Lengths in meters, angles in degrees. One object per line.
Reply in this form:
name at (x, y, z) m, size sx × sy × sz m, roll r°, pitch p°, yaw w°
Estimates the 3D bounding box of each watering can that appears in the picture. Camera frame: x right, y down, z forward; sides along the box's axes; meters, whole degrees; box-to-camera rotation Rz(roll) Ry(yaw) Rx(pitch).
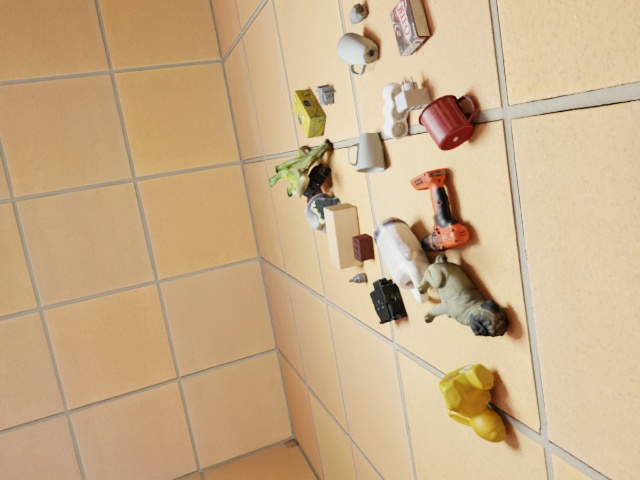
watering can at (0.213, 0.034, 1.300) m, size 0.341 × 0.104 × 0.229 m, roll 62°, pitch -176°, yaw -59°

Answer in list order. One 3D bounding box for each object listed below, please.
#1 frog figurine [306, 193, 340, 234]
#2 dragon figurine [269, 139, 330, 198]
frog figurine at (0.006, -0.097, 1.925) m, size 0.157 × 0.123 × 0.139 m, roll 105°, pitch -179°, yaw -72°
dragon figurine at (-0.046, -0.286, 1.888) m, size 0.240 × 0.121 × 0.420 m, roll -27°, pitch 30°, yaw 37°
